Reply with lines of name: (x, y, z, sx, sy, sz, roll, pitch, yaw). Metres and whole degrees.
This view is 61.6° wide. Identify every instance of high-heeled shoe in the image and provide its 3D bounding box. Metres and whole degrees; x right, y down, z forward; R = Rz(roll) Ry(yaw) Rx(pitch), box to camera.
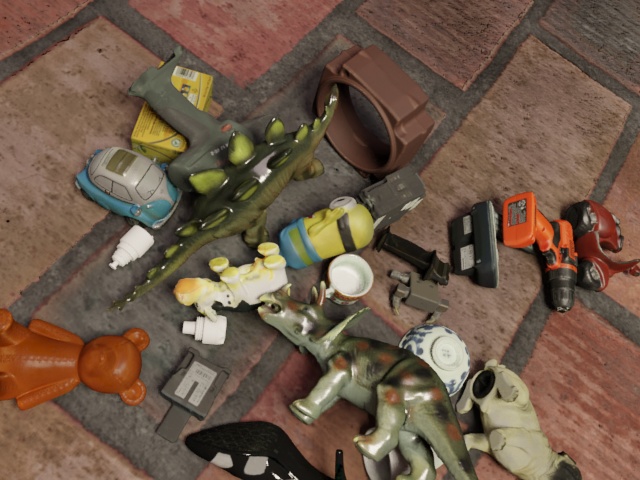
high-heeled shoe: (-0.065, 0.338, 0.737, 0.249, 0.086, 0.145, 5, 101, 11)

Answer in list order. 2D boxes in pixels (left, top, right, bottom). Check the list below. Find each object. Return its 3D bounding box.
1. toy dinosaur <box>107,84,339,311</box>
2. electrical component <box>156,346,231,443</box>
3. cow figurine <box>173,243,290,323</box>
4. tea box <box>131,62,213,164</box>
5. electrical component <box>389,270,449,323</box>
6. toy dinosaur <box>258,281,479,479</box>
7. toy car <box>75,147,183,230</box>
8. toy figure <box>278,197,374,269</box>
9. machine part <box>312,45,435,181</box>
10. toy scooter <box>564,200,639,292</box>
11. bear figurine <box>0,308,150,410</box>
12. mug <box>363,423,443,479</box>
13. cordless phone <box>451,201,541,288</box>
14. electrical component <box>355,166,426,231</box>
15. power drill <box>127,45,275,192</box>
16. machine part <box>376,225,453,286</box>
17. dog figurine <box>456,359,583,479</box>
toy dinosaur: (-0.126, -0.064, 0.813, 0.105, 0.198, 0.471, 39, 87, 14)
electrical component: (-0.186, 0.220, 0.754, 0.075, 0.047, 0.119, 33, 61, 2)
cow figurine: (-0.128, 0.075, 0.800, 0.167, 0.098, 0.068, -18, 32, -16)
tea box: (-0.250, -0.210, 0.921, 0.098, 0.068, 0.169, 16, 65, -7)
electrical component: (0.164, 0.096, 0.903, 0.102, 0.045, 0.078, 16, 35, -10)
toy dinosaur: (0.086, 0.199, 0.727, 0.405, 0.131, 0.192, 26, 66, 27)
toy car: (-0.298, -0.096, 0.839, 0.162, 0.103, 0.109, 27, 62, -3)
toy figure: (-0.001, -0.003, 0.858, 0.180, 0.082, 0.089, -29, 113, 9)
machine part: (0.084, -0.214, 0.933, 0.087, 0.201, 0.201, -41, 81, -24)
toy scooter: (0.541, 0.013, 1.018, 0.135, 0.075, 0.184, 8, 68, -10)
bear figurine: (-0.330, 0.160, 0.702, 0.196, 0.132, 0.120, 4, 69, -6)
mug: (0.124, 0.297, 0.784, 0.107, 0.080, 0.109, 3, 61, -25)
cordless phone: (0.332, 0.022, 0.966, 0.184, 0.089, 0.146, 17, 61, -27)
electrical component: (0.116, -0.065, 0.922, 0.134, 0.115, 0.058, -27, 79, -27)
power drill: (-0.187, -0.199, 0.859, 0.207, 0.086, 0.232, 53, 53, -22)
machine part: (0.162, 0.028, 0.923, 0.139, 0.039, 0.084, 31, 32, 8)
dog figurine: (0.320, 0.295, 0.831, 0.190, 0.121, 0.172, 30, 65, -15)
